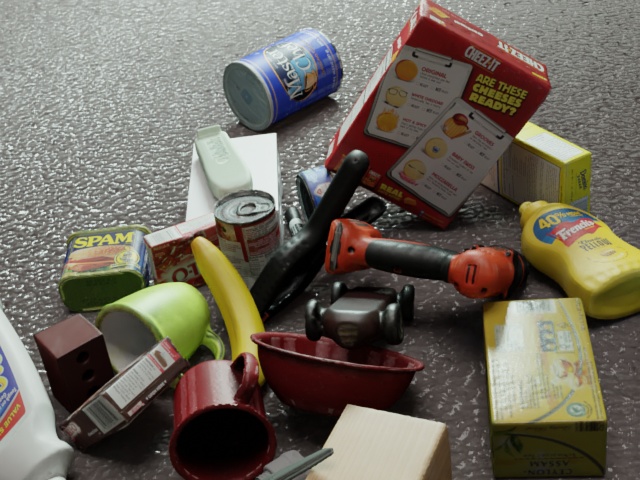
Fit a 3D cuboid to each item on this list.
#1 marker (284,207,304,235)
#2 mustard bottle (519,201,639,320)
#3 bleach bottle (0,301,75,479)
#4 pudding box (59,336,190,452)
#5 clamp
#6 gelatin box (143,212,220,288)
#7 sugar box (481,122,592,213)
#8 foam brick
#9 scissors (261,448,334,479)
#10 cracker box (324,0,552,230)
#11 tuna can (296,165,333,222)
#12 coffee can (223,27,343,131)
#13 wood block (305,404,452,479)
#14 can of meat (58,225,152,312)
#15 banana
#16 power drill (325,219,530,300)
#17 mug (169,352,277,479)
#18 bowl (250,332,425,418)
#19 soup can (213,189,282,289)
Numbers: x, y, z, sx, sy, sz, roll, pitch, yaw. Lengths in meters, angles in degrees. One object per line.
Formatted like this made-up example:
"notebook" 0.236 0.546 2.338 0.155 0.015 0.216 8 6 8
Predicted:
"marker" -0.022 -0.003 1.241 0.020 0.020 0.121 -13 34 -7
"mustard bottle" 0.269 0.009 1.127 0.096 0.058 0.192 -15 34 -18
"bleach bottle" -0.294 0.151 0.994 0.102 0.068 0.251 -37 56 -14
"pudding box" -0.181 0.143 0.985 0.089 0.039 0.114 -44 6 -40
"clamp" -0.007 0.001 1.122 0.036 0.164 0.210 40 78 20
"gelatin box" -0.145 0.018 1.187 0.089 0.073 0.030 -20 36 -19
"sugar box" 0.240 -0.088 1.248 0.048 0.093 0.176 -22 36 -21
"foam brick" -0.238 0.122 1.047 0.052 0.078 0.051 -28 37 -28
"scissors" -0.077 0.206 0.870 0.202 0.016 0.096 -36 21 5
"cracker box" 0.127 -0.137 1.189 0.164 0.214 0.072 27 32 -12
"tuna can" 0.001 -0.041 1.234 0.033 0.086 0.086 -17 35 -10
"coffee can" -0.052 -0.228 1.508 0.140 0.103 0.103 -32 40 -32
"wood block" 0.027 0.233 0.816 0.091 0.090 0.205 8 37 23
"can of meat" -0.239 0.033 1.200 0.102 0.057 0.084 -6 36 3
"banana" -0.086 0.081 1.070 0.037 0.069 0.198 -34 49 21
"power drill" 0.112 0.019 1.086 0.188 0.057 0.184 9 2 22
"mug" -0.084 0.150 0.946 0.093 0.117 0.081 18 23 -18
"bowl" 0.012 0.126 0.972 0.162 0.055 0.162 10 1 0
"soup can" -0.075 0.005 1.164 0.068 0.102 0.068 -6 33 4
